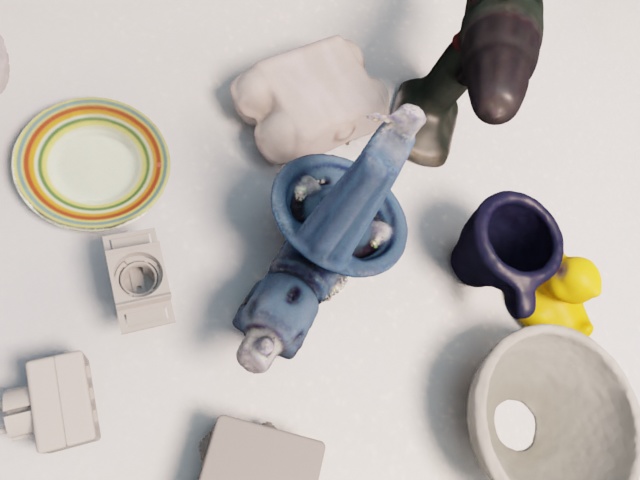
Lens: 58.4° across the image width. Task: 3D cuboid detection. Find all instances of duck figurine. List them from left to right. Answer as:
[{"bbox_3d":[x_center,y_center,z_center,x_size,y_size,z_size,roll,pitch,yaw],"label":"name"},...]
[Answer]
[{"bbox_3d":[0.240,0.050,0.563,0.078,0.086,0.104,-27,80,-23],"label":"duck figurine"}]

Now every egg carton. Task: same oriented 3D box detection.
[{"bbox_3d":[-0.007,-0.137,0.568,0.150,0.069,0.107,-28,80,-23],"label":"egg carton"}]

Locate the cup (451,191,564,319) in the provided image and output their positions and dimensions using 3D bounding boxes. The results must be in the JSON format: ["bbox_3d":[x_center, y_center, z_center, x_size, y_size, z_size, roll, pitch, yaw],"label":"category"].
[{"bbox_3d":[0.169,0.024,0.547,0.092,0.095,0.118,3,70,-15],"label":"cup"}]

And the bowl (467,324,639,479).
[{"bbox_3d":[0.197,0.164,0.515,0.168,0.074,0.167,5,69,-14],"label":"bowl"}]

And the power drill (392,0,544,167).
[{"bbox_3d":[0.138,-0.158,0.542,0.076,0.208,0.230,20,66,-8],"label":"power drill"}]

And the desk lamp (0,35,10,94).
[{"bbox_3d":[-0.295,-0.054,0.374,0.118,0.213,0.203,21,66,-8],"label":"desk lamp"}]

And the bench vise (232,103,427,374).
[{"bbox_3d":[0.015,0.005,0.440,0.121,0.219,0.207,16,67,-10],"label":"bench vise"}]
